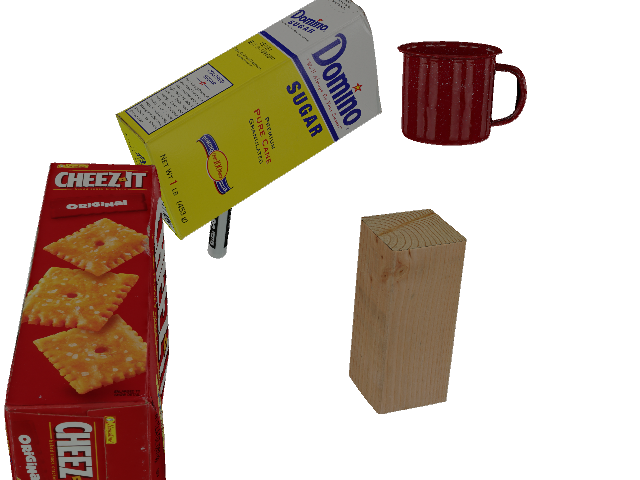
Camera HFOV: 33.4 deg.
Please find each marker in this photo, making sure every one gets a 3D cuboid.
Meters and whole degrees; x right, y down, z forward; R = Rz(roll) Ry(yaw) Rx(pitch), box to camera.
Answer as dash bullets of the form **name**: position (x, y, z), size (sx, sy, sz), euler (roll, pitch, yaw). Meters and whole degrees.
- **marker**: position (-0.094, -0.026, 1.020), size (0.020, 0.020, 0.121), euler (0, -38, -11)

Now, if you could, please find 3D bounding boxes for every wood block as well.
- **wood block**: position (0.094, 0.080, 1.199), size (0.090, 0.206, 0.090), euler (-7, 27, -21)

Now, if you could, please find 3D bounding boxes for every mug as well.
- **mug**: position (0.127, -0.132, 0.962), size (0.117, 0.081, 0.093), euler (4, 18, 11)

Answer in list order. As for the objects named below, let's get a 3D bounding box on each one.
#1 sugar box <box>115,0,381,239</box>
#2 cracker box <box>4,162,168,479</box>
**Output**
- **sugar box**: position (-0.041, -0.085, 0.714), size (0.176, 0.093, 0.048), euler (-32, 51, -16)
- **cracker box**: position (-0.119, 0.079, 0.586), size (0.072, 0.164, 0.214), euler (0, 34, -7)
